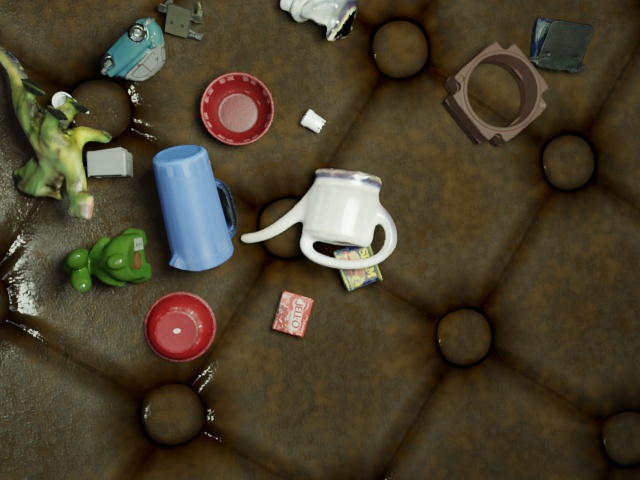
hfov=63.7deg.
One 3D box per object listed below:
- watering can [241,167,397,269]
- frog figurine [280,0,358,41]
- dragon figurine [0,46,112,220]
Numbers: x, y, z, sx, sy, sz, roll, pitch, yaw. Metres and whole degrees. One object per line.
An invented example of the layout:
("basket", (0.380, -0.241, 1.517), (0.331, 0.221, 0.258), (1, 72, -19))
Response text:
("watering can", (0.003, -0.058, 1.147), (0.348, 0.103, 0.226), (10, 80, 11))
("frog figurine", (-0.001, -0.526, 1.146), (0.160, 0.120, 0.140), (39, 55, 3))
("dragon figurine", (-0.586, -0.197, 1.070), (0.413, 0.123, 0.239), (42, 111, 14))
